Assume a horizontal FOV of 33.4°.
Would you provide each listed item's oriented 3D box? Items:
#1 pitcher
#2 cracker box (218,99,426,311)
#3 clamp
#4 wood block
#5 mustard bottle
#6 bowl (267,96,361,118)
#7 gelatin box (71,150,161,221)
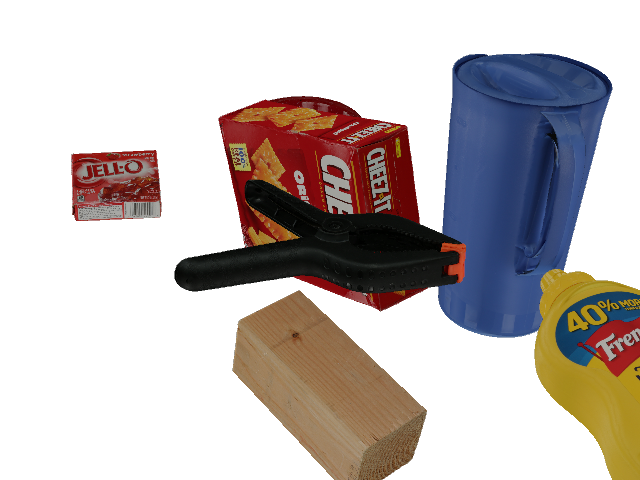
[{"bbox_3d":[0.172,-0.033,0.940,0.145,0.243,0.149,20,33,27],"label":"pitcher"},{"bbox_3d":[-0.002,-0.039,1.033,0.072,0.164,0.214,-26,28,-32],"label":"cracker box"},{"bbox_3d":[0.008,-0.001,0.832,0.210,0.036,0.164,4,29,9],"label":"clamp"},{"bbox_3d":[0.006,0.160,1.143,0.090,0.090,0.206,-25,53,-32],"label":"wood block"},{"bbox_3d":[0.180,0.075,0.620,0.096,0.058,0.192,-14,35,-12],"label":"mustard bottle"},{"bbox_3d":[-0.028,-0.101,1.217,0.162,0.055,0.162,-2,38,2],"label":"bowl"},{"bbox_3d":[-0.210,-0.057,1.097,0.089,0.073,0.030,-3,-40,-11],"label":"gelatin box"}]
